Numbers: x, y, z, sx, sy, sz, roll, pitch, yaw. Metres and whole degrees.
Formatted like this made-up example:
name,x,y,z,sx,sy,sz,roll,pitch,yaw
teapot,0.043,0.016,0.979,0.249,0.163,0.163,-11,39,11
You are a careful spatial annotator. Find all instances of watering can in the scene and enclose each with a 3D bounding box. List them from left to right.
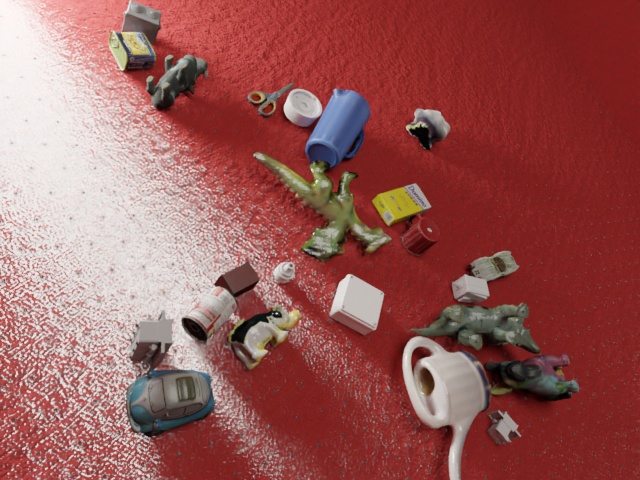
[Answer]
name,x,y,z,sx,sy,sz,roll,pitch,yaw
watering can,0.312,0.391,1.212,0.225,0.102,0.354,-2,61,-33

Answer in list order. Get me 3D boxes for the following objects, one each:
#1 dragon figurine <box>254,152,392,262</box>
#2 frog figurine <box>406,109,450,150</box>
name,x,y,z,sx,sy,sz,roll,pitch,yaw
dragon figurine,0.004,-0.067,1.335,0.409,0.120,0.248,15,62,-22
frog figurine,0.390,-0.407,1.779,0.138,0.120,0.162,34,58,17
